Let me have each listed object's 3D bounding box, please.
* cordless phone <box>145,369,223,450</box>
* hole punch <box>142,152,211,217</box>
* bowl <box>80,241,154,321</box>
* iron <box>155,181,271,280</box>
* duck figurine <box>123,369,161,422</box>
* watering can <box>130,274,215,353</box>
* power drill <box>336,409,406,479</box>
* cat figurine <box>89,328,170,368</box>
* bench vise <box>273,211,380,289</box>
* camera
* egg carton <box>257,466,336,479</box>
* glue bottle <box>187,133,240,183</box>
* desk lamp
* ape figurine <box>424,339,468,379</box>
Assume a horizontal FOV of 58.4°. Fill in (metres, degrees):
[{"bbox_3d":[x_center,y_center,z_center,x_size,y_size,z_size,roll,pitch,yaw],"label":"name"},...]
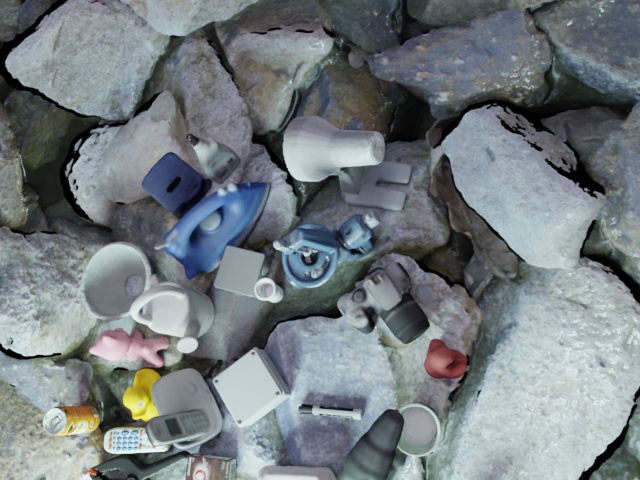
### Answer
[{"bbox_3d":[-0.268,0.311,1.052,0.094,0.185,0.147,-36,69,4],"label":"cordless phone"},{"bbox_3d":[-0.308,-0.121,1.233,0.101,0.091,0.109,38,88,21],"label":"hole punch"},{"bbox_3d":[-0.414,0.092,1.212,0.167,0.075,0.167,-4,74,14],"label":"bowl"},{"bbox_3d":[-0.217,-0.047,1.160,0.258,0.142,0.118,-46,68,0],"label":"iron"},{"bbox_3d":[-0.353,0.306,1.129,0.077,0.086,0.104,-16,71,11],"label":"duck figurine"},{"bbox_3d":[-0.283,0.136,1.099,0.172,0.194,0.101,30,85,21],"label":"watering can"},{"bbox_3d":[0.079,0.374,0.927,0.075,0.209,0.230,28,84,21],"label":"power drill"},{"bbox_3d":[-0.387,0.213,1.148,0.127,0.118,0.067,6,77,17],"label":"cat figurine"},{"bbox_3d":[0.001,-0.004,1.046,0.121,0.220,0.207,42,89,22],"label":"bench vise"},{"bbox_3d":[0.122,0.128,1.041,0.143,0.101,0.136,-37,69,3],"label":"camera"},{"bbox_3d":[-0.041,0.456,1.011,0.150,0.069,0.107,-5,74,14],"label":"egg carton"},{"bbox_3d":[-0.228,-0.179,1.183,0.078,0.173,0.037,-47,68,-1],"label":"glue bottle"},{"bbox_3d":[0.055,-0.148,1.075,0.202,0.214,0.118,9,77,18],"label":"desk lamp"},{"bbox_3d":[0.215,0.207,0.998,0.076,0.092,0.077,-27,70,7],"label":"ape figurine"}]
